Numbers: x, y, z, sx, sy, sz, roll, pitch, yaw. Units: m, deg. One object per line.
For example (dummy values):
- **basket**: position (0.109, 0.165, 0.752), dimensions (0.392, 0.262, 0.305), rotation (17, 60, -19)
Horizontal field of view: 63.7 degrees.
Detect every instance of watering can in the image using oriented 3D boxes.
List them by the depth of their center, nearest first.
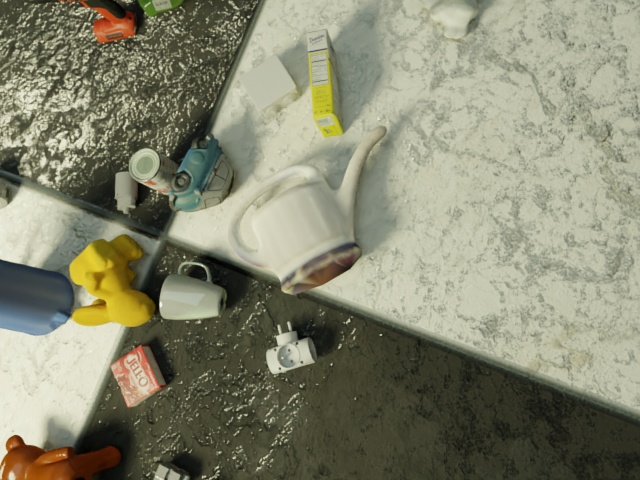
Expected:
- **watering can**: position (0.003, -0.046, 0.906), dimensions (0.347, 0.227, 0.103), rotation (-29, -17, 6)

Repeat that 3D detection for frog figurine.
- **frog figurine**: position (0.256, -0.462, 0.961), dimensions (0.137, 0.157, 0.124), rotation (-19, 20, 1)
